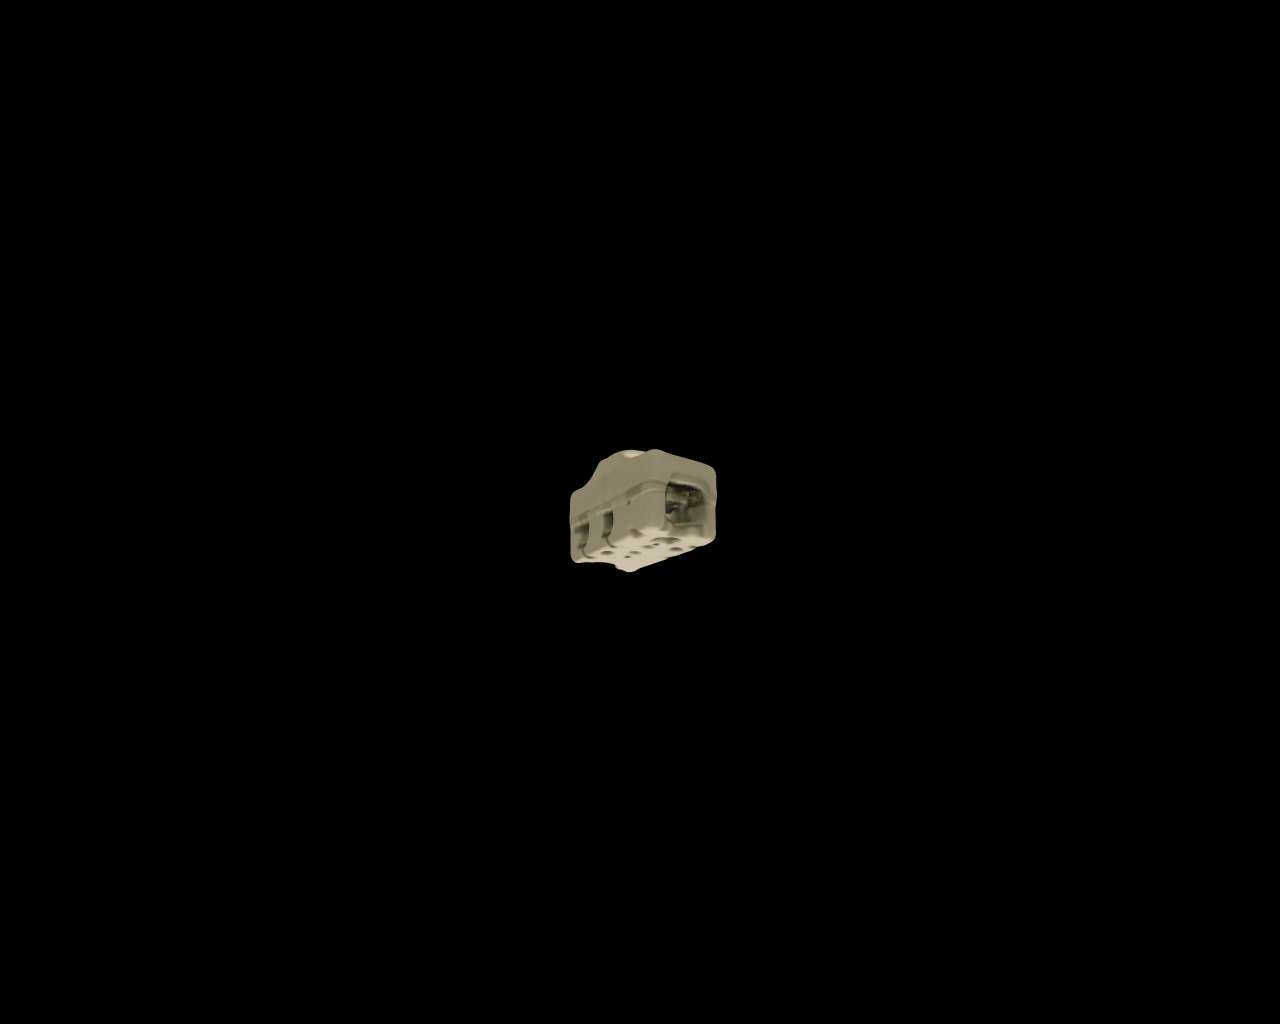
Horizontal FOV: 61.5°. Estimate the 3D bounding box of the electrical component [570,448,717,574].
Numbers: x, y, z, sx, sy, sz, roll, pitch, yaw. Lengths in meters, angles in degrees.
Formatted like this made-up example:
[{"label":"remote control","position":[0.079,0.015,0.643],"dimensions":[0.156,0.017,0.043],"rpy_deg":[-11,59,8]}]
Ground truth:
[{"label":"electrical component","position":[0.001,-0.003,0.650],"dimensions":[0.050,0.056,0.089],"rpy_deg":[14,-24,-33]}]
